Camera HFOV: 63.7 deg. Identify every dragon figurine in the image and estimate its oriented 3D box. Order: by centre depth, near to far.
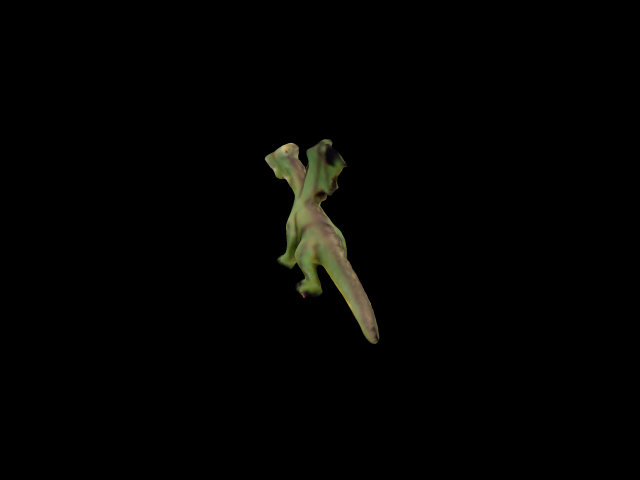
[{"bbox_3d":[0.003,-0.043,0.850,0.123,0.237,0.417,-14,34,-23],"label":"dragon figurine"}]
